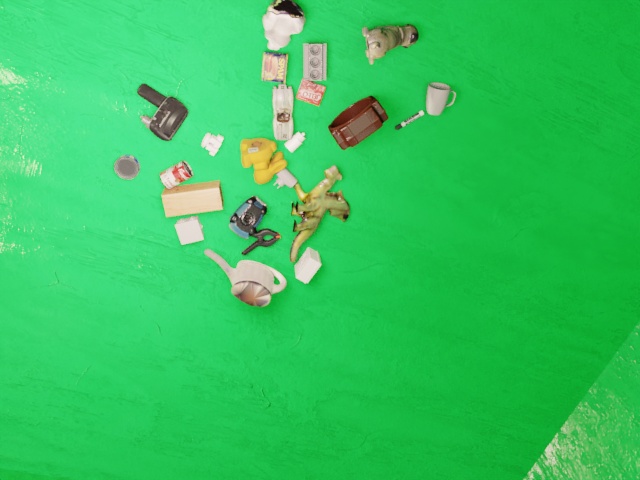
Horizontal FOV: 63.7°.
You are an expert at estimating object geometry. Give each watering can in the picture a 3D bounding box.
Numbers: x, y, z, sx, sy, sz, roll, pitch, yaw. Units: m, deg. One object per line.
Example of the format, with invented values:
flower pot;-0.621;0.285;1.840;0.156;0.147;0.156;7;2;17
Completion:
watering can;-0.297;0.144;1.999;0.347;0.229;0.102;18;118;-10

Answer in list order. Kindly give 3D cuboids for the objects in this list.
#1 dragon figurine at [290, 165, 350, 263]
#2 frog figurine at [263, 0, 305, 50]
dragon figurine;0.006;-0.101;2.006;0.243;0.124;0.402;-2;116;-17
frog figurine;-0.123;-0.716;1.722;0.137;0.125;0.156;-4;152;-16
